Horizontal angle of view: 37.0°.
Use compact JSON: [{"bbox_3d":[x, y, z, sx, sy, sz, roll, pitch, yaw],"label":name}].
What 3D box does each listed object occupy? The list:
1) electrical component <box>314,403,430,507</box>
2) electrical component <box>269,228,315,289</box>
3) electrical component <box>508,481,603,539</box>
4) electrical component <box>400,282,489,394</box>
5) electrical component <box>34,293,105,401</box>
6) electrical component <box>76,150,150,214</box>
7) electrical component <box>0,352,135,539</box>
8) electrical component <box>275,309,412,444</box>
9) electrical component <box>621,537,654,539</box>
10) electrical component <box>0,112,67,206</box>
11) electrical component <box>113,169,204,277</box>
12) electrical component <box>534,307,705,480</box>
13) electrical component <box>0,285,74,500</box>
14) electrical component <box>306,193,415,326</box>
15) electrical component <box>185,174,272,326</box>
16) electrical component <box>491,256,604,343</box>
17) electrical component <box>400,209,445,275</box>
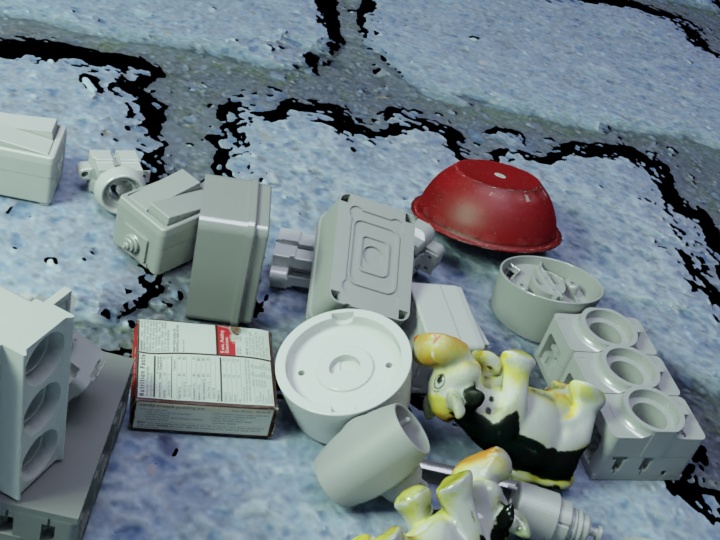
[{"bbox_3d":[0.020,0.147,0.805,0.079,0.077,0.044,44,18,-31],"label":"electrical component"},{"bbox_3d":[-0.051,-0.008,0.991,0.055,0.048,0.066,10,37,0],"label":"electrical component"},{"bbox_3d":[0.147,0.190,0.825,0.078,0.040,0.040,18,37,0],"label":"electrical component"},{"bbox_3d":[0.068,0.056,0.945,0.061,0.061,0.096,4,39,-18],"label":"electrical component"},{"bbox_3d":[-0.208,0.058,0.710,0.064,0.081,0.042,41,33,-19],"label":"electrical component"},{"bbox_3d":[-0.229,-0.084,1.012,0.066,0.048,0.055,-2,34,-25],"label":"electrical component"},{"bbox_3d":[-0.219,0.122,0.738,0.089,0.061,0.150,14,37,-6],"label":"electrical component"},{"bbox_3d":[-0.010,0.091,0.860,0.108,0.060,0.108,-5,45,5],"label":"electrical component"},{"bbox_3d":[0.214,0.235,0.753,0.099,0.099,0.064,33,45,19],"label":"electrical component"},{"bbox_3d":[-0.324,-0.109,0.989,0.096,0.061,0.061,11,37,-10],"label":"electrical component"},{"bbox_3d":[-0.175,-0.044,0.969,0.062,0.061,0.096,37,40,23],"label":"electrical component"},{"bbox_3d":[0.227,0.106,0.948,0.089,0.061,0.150,4,39,-18],"label":"electrical component"},{"bbox_3d":[-0.215,0.071,0.648,0.063,0.121,0.078,25,37,13],"label":"electrical component"},{"bbox_3d":[0.000,0.000,0.939,0.078,0.057,0.113,17,57,-19],"label":"electrical component"},{"bbox_3d":[-0.112,-0.017,0.919,0.057,0.113,0.078,8,38,-9],"label":"electrical component"},{"bbox_3d":[0.177,0.023,1.032,0.099,0.064,0.099,12,37,-9],"label":"electrical component"},{"bbox_3d":[0.034,-0.019,1.031,0.078,0.058,0.057,29,35,14],"label":"electrical component"}]
